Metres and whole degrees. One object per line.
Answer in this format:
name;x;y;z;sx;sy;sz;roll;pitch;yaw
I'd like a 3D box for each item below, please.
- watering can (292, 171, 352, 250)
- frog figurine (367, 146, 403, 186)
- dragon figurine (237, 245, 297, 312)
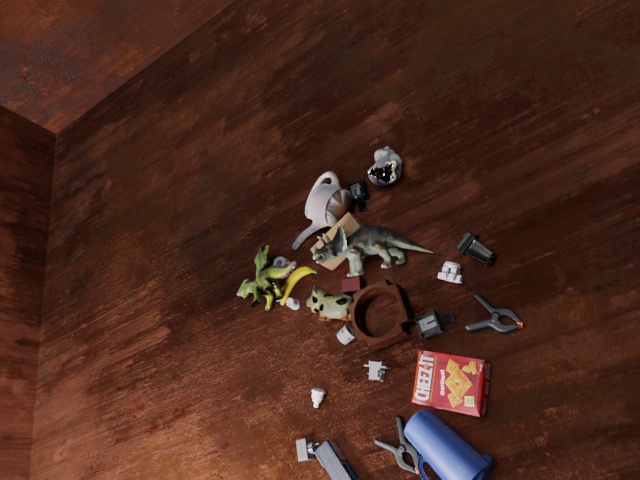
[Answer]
watering can;0.006;-0.102;2.031;0.226;0.103;0.348;21;90;53
frog figurine;0.250;-0.284;1.980;0.136;0.121;0.163;-39;18;24
dragon figurine;-0.214;0.125;2.025;0.403;0.122;0.248;-49;46;33
